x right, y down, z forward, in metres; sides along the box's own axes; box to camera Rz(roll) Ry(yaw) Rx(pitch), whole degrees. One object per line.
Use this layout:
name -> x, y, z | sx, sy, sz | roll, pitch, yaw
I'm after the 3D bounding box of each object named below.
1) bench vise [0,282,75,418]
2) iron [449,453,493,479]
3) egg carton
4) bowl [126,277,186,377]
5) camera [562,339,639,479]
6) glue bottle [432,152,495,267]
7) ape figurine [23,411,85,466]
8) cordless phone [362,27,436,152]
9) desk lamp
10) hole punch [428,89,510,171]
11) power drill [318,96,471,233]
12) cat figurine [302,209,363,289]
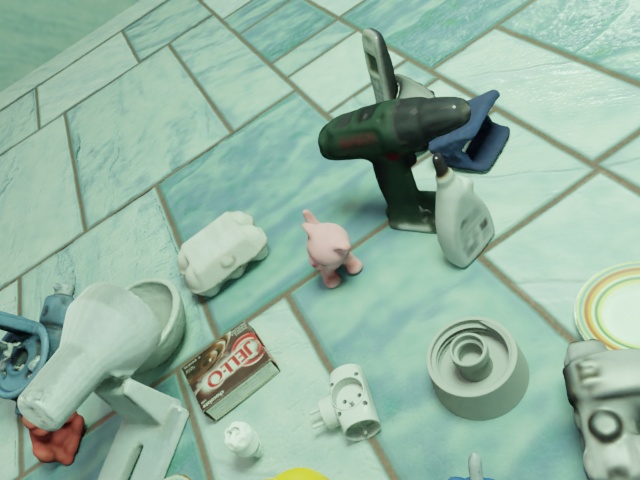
bench vise -> -0.467, 0.145, 0.887 | 0.121, 0.220, 0.207 | -20, 43, 14
iron -> 0.127, 0.302, 0.436 | 0.118, 0.142, 0.258 | -7, 47, 26
egg carton -> -0.158, 0.022, 0.930 | 0.150, 0.070, 0.107 | -38, 42, -6
bowl -> -0.267, 0.143, 0.876 | 0.167, 0.075, 0.167 | -17, 44, 17
camera -> 0.296, 0.150, 0.508 | 0.136, 0.101, 0.143 | -13, 45, 20
glue bottle -> 0.169, -0.044, 0.715 | 0.078, 0.174, 0.037 | -45, 43, -14
ape figurine -> -0.385, 0.269, 0.816 | 0.078, 0.092, 0.075 | -44, 43, -12
cordless phone -> 0.123, -0.243, 0.922 | 0.094, 0.186, 0.147 | -38, 42, -6
desk lamp -> -0.262, 0.190, 0.724 | 0.117, 0.214, 0.203 | -7, 48, 26
hole punch -> 0.218, -0.166, 0.863 | 0.100, 0.091, 0.109 | 13, 58, 39
power drill -> 0.116, -0.105, 0.778 | 0.228, 0.209, 0.076 | 6, 54, 35
cat figurine -> 0.007, 0.003, 0.810 | 0.067, 0.118, 0.127 | -32, 42, 1
